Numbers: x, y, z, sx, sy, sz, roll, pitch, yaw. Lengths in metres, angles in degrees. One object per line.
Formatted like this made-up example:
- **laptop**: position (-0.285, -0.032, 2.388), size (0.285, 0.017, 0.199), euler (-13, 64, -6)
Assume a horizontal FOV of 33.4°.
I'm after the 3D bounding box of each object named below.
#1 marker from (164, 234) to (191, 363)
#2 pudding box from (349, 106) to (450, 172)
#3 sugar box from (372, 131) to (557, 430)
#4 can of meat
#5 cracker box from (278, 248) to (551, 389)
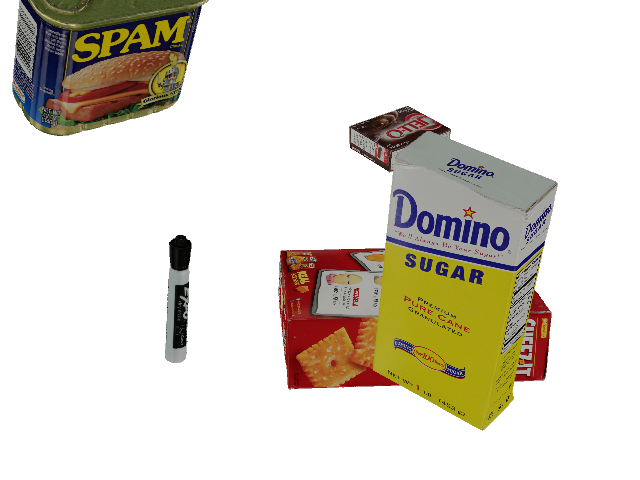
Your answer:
- **marker**: position (-0.123, 0.051, 0.919), size (0.020, 0.121, 0.020), euler (5, 27, -3)
- **pudding box**: position (0.109, -0.141, 1.475), size (0.113, 0.039, 0.090), euler (-24, 40, -30)
- **sugar box**: position (0.086, 0.028, 0.673), size (0.093, 0.176, 0.048), euler (26, 44, 29)
- **can of meat**: position (-0.119, -0.111, 0.594), size (0.101, 0.057, 0.084), euler (-19, -31, -33)
- **cracker box**: position (0.073, 0.064, 0.928), size (0.213, 0.072, 0.164), euler (-1, 19, -4)
